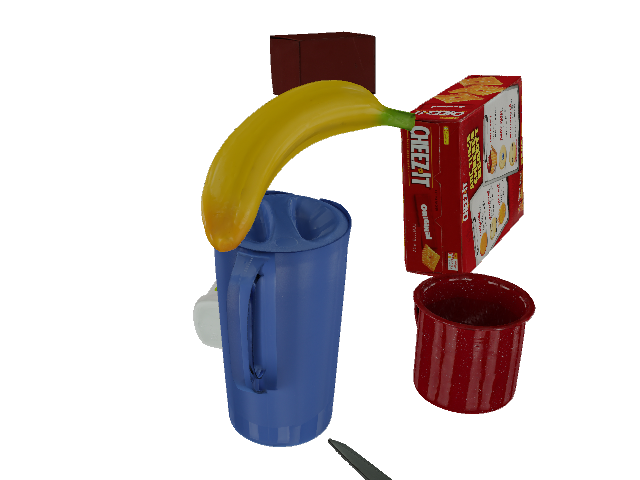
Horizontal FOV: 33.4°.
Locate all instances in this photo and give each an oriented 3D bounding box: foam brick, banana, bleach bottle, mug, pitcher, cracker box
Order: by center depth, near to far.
[{"bbox_3d":[-0.019,-0.058,0.660,0.070,0.037,0.197,27,43,27],"label":"banana"},{"bbox_3d":[0.109,0.077,0.843,0.093,0.081,0.117,-12,28,-29],"label":"mug"},{"bbox_3d":[0.002,-0.151,0.918,0.078,0.051,0.053,-9,18,-28],"label":"foam brick"},{"bbox_3d":[-0.043,0.085,1.050,0.149,0.243,0.145,-12,30,-24],"label":"pitcher"},{"bbox_3d":[0.152,-0.074,1.121,0.072,0.164,0.213,5,21,26],"label":"cracker box"},{"bbox_3d":[-0.062,0.031,1.265,0.103,0.068,0.250,4,33,14],"label":"bleach bottle"}]

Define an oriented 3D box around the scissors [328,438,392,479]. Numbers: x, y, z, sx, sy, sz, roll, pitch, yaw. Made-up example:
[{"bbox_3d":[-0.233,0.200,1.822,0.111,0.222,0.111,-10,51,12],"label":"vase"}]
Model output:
[{"bbox_3d":[0.085,0.149,0.533,0.096,0.016,0.202,-2,24,-23],"label":"scissors"}]
